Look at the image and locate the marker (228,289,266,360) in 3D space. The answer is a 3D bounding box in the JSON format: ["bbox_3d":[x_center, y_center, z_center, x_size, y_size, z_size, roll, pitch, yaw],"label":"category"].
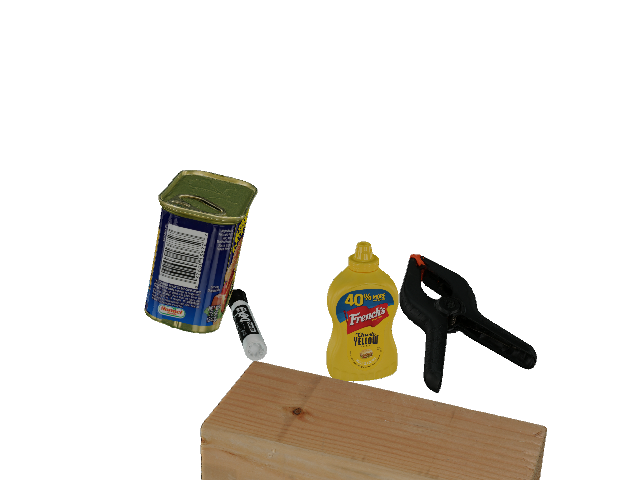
[{"bbox_3d":[-0.066,0.071,0.938,0.020,0.020,0.121,0,19,-13],"label":"marker"}]

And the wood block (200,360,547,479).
[{"bbox_3d":[0.034,0.157,0.699,0.206,0.090,0.090,11,27,18],"label":"wood block"}]

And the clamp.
[{"bbox_3d":[0.140,0.079,1.079,0.120,0.039,0.171,0,45,-19],"label":"clamp"}]

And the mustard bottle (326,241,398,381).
[{"bbox_3d":[0.057,0.093,1.437,0.096,0.192,0.058,-3,21,-8],"label":"mustard bottle"}]

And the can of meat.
[{"bbox_3d":[-0.082,0.006,0.729,0.057,0.084,0.102,13,17,0],"label":"can of meat"}]
